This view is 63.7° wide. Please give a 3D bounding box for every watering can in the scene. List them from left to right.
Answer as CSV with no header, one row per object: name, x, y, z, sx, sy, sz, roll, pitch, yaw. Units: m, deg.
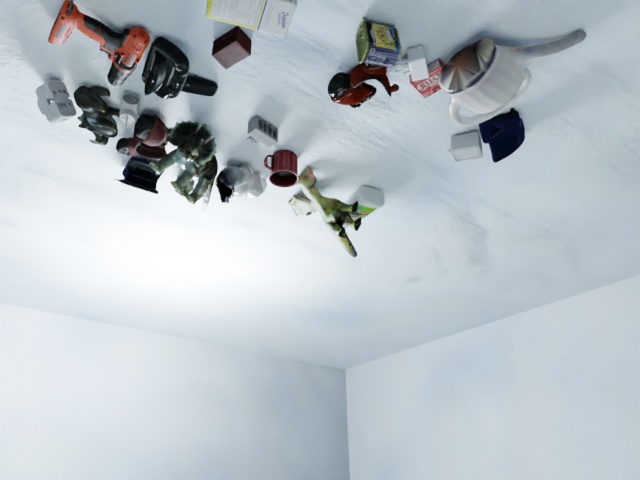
watering can,0.432,-0.405,1.220,0.223,0.106,0.342,18,134,-38

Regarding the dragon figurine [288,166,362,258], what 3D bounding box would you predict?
dragon figurine,0.005,-0.088,1.746,0.244,0.124,0.401,24,150,25

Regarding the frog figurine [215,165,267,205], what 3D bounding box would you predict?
frog figurine,-0.241,-0.183,1.620,0.161,0.124,0.134,-26,156,-35
